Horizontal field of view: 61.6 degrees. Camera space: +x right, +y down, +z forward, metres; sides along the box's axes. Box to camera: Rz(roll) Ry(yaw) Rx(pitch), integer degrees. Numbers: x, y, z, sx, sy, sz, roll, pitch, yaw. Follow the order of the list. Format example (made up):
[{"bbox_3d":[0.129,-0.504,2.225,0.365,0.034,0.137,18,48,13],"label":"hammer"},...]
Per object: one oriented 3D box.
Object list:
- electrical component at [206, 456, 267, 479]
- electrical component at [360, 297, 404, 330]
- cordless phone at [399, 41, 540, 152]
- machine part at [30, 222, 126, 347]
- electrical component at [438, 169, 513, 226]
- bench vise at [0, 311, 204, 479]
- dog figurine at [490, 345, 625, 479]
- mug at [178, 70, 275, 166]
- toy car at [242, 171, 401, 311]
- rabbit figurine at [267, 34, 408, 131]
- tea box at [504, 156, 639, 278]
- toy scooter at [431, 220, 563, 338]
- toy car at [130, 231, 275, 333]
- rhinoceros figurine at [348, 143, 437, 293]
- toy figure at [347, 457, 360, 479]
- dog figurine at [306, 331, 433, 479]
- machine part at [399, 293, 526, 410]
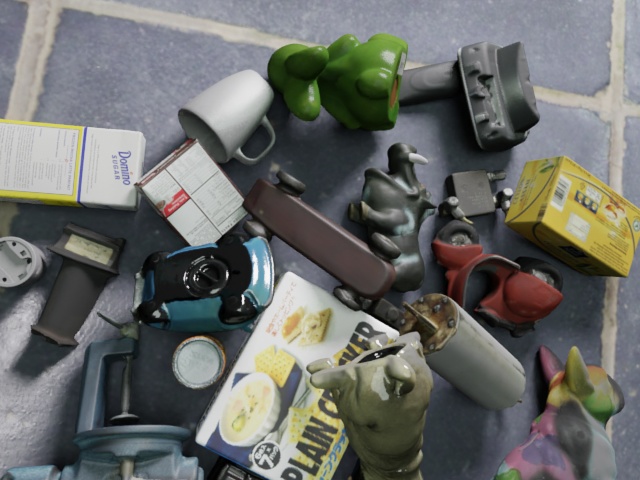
[{"bbox_3d":[-0.069,0.290,0.610,0.119,0.075,0.048,32,80,-8],"label":"electrical component"},{"bbox_3d":[0.082,0.091,0.666,0.094,0.063,0.021,35,79,-2],"label":"electrical component"},{"bbox_3d":[0.185,-0.183,0.724,0.184,0.089,0.146,-11,87,1],"label":"cordless phone"},{"bbox_3d":[-0.285,0.053,0.623,0.084,0.039,0.139,20,78,-15],"label":"machine part"},{"bbox_3d":[0.209,-0.056,0.716,0.102,0.045,0.078,-3,84,-10],"label":"electrical component"},{"bbox_3d":[-0.237,0.206,0.575,0.224,0.128,0.240,-4,63,-1],"label":"bench vise"},{"bbox_3d":[0.288,0.242,0.663,0.192,0.108,0.219,-2,79,-7],"label":"dog figurine"},{"bbox_3d":[-0.099,-0.151,0.660,0.109,0.081,0.107,39,70,2],"label":"mug"},{"bbox_3d":[-0.001,-0.002,0.628,0.202,0.053,0.089,34,97,15],"label":"toy car"},{"bbox_3d":[0.009,-0.191,0.661,0.170,0.159,0.121,12,117,14],"label":"rabbit figurine"},{"bbox_3d":[0.335,-0.027,0.702,0.169,0.068,0.098,29,78,-22],"label":"tea box"},{"bbox_3d":[0.214,0.069,0.687,0.184,0.075,0.135,26,79,-2],"label":"toy scooter"},{"bbox_3d":[-0.124,0.065,0.612,0.162,0.102,0.109,-12,54,2],"label":"toy car"},{"bbox_3d":[0.096,-0.029,0.679,0.112,0.073,0.190,0,83,-8],"label":"rhinoceros figurine"},{"bbox_3d":[0.058,0.328,0.636,0.064,0.057,0.154,6,81,30],"label":"toy figure"},{"bbox_3d":[0.076,0.200,0.537,0.121,0.172,0.190,-20,85,-6],"label":"dog figurine"},{"bbox_3d":[0.170,0.135,0.632,0.243,0.079,0.079,39,76,-33],"label":"machine part"}]
